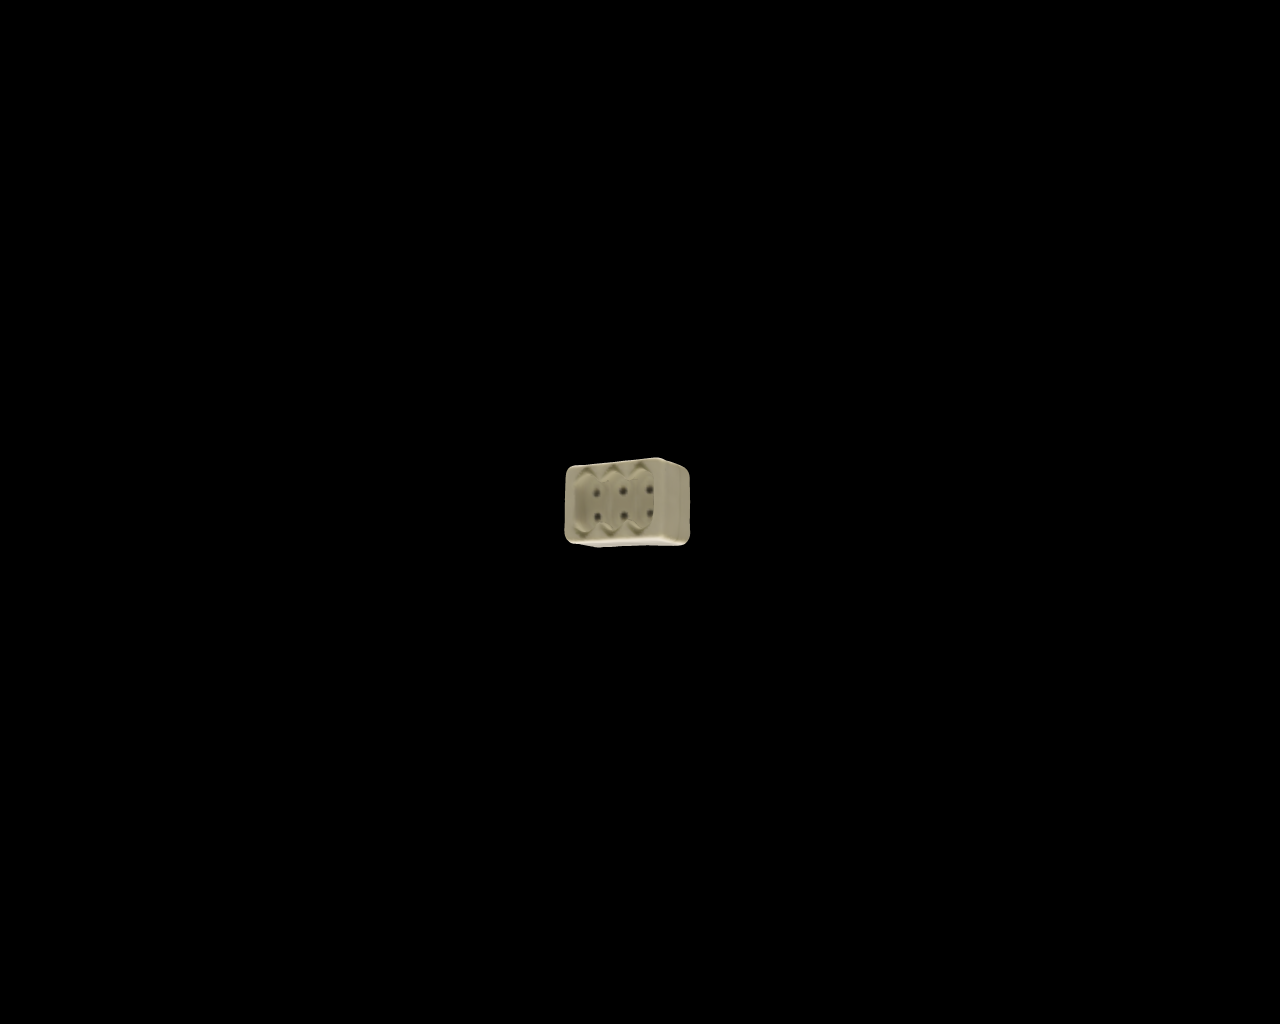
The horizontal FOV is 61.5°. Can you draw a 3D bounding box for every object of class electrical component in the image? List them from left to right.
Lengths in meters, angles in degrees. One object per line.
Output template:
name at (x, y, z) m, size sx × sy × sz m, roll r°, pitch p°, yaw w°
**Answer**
electrical component at (0.001, -0.003, 0.650) m, size 0.066 × 0.047 × 0.077 m, roll -3°, pitch -7°, yaw 26°
